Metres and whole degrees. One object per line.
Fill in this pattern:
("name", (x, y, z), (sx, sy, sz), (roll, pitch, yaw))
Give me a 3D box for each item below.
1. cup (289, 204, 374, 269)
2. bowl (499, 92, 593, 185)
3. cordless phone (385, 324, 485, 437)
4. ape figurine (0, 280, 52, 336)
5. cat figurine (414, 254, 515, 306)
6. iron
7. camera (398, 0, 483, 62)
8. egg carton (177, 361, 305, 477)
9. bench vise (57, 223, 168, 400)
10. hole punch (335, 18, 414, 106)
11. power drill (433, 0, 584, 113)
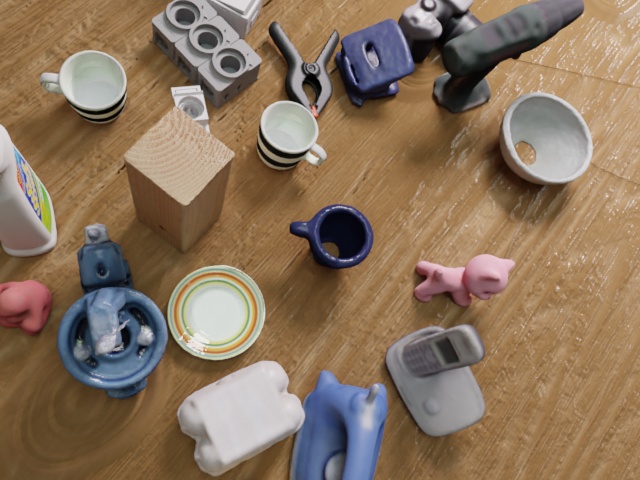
("cup", (0.008, 0.003, 0.820), (0.118, 0.095, 0.092), (10, 72, -12))
("bowl", (0.369, -0.161, 0.974), (0.168, 0.074, 0.167), (4, 73, -13))
("cordless phone", (0.174, 0.184, 0.762), (0.094, 0.185, 0.147), (-27, 82, -20))
("ape figurine", (-0.370, 0.080, 0.700), (0.076, 0.092, 0.078), (-36, 85, -21))
("cat figurine", (0.218, 0.055, 0.848), (0.128, 0.117, 0.067), (5, 73, -13))
("iron", (0.029, 0.298, 0.714), (0.119, 0.141, 0.258), (15, 71, -10))
("camera", (0.219, -0.368, 0.981), (0.137, 0.100, 0.143), (41, 69, 0))
("egg carton", (-0.101, 0.226, 0.740), (0.150, 0.069, 0.107), (-25, 82, -20))
("bench vise", (-0.258, 0.080, 0.661), (0.122, 0.219, 0.207), (-30, 83, -20))
("hole punch", (0.087, -0.289, 0.929), (0.101, 0.091, 0.108), (-16, 79, -18))
("power drill", (0.279, -0.296, 0.918), (0.230, 0.208, 0.075), (-25, 81, -20))
